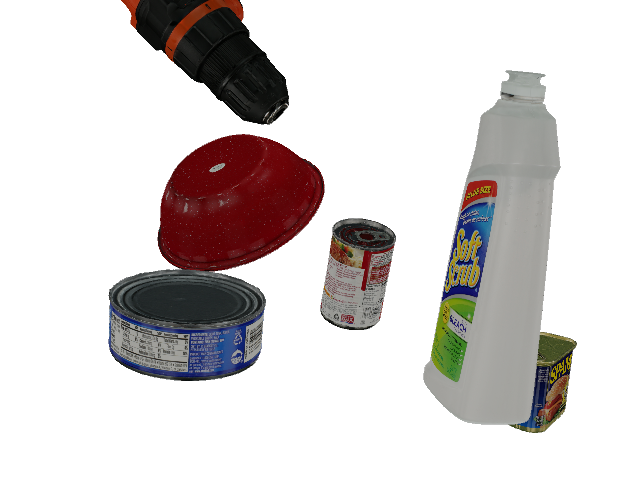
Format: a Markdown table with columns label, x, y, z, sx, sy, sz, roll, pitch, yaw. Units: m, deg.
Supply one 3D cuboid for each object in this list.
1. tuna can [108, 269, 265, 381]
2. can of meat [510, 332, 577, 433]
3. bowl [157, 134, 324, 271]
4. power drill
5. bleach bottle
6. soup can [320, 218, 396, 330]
| label | x | y | z | sx | sy | sz | roll | pitch | yaw |
| --- | --- | --- | --- | --- | --- | --- | --- | --- | --- |
| tuna can | -0.074 | 0.046 | 0.589 | 0.086 | 0.034 | 0.086 | 5 | 17 | -2 |
| can of meat | 0.241 | 0.156 | 1.183 | 0.058 | 0.084 | 0.101 | 12 | 16 | 30 |
| bowl | -0.081 | -0.045 | 0.945 | 0.162 | 0.055 | 0.162 | -16 | 37 | 12 |
| power drill | -0.044 | -0.181 | 0.737 | 0.187 | 0.184 | 0.057 | -37 | -10 | -34 |
| bleach bottle | 0.130 | 0.002 | 0.784 | 0.068 | 0.251 | 0.103 | 2 | 13 | -13 |
| soup can | 0.040 | 0.037 | 1.144 | 0.068 | 0.102 | 0.068 | 7 | 27 | -4 |
